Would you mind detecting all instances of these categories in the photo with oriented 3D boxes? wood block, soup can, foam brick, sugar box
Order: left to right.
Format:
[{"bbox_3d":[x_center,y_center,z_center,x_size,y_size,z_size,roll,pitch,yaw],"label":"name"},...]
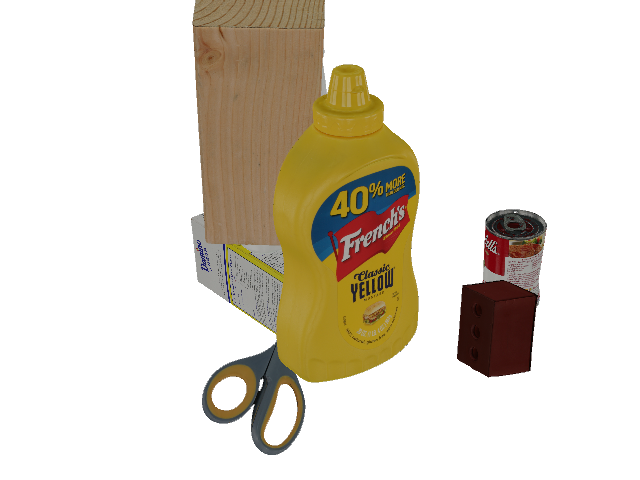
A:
[{"bbox_3d":[-0.074,0.038,1.200,0.048,0.093,0.176,-25,40,-31],"label":"sugar box"},{"bbox_3d":[-0.045,-0.100,0.816,0.091,0.206,0.090,2,44,-1],"label":"wood block"},{"bbox_3d":[0.166,0.082,1.005,0.051,0.078,0.053,-7,18,-28],"label":"foam brick"},{"bbox_3d":[0.220,0.024,1.217,0.068,0.102,0.068,-2,29,1],"label":"soup can"}]

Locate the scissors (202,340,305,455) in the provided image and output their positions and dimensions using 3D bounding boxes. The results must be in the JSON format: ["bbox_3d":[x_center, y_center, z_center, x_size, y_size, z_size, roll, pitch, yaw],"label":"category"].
[{"bbox_3d":[-0.047,0.088,0.927,0.096,0.201,0.016,10,-33,-8],"label":"scissors"}]

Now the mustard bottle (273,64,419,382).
[{"bbox_3d":[0.017,-0.013,0.644,0.096,0.192,0.058,-19,34,-30],"label":"mustard bottle"}]

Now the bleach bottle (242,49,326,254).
[{"bbox_3d":[-0.042,-0.116,1.037,0.102,0.251,0.068,-16,32,-22],"label":"bleach bottle"}]
